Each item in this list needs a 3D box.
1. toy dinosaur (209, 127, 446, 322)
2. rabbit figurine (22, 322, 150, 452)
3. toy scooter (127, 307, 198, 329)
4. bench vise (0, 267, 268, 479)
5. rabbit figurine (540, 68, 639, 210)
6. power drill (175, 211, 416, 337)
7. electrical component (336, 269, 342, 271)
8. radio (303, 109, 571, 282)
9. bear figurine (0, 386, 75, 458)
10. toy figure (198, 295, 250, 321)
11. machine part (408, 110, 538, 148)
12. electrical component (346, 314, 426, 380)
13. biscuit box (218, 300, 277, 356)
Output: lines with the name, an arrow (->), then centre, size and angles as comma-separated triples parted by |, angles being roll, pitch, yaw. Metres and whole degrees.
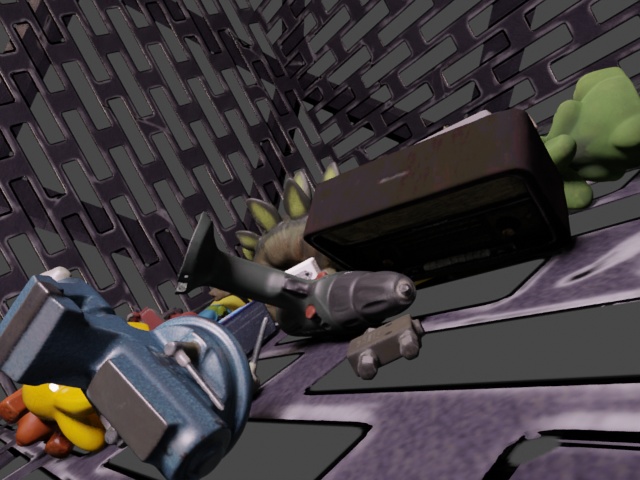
toy dinosaur -> -0.002, -0.002, 0.783 | 0.472, 0.198, 0.105 | -23, 9, 30
rabbit figurine -> -0.299, 0.202, 0.711 | 0.173, 0.121, 0.162 | -3, 23, -20
toy scooter -> -0.264, 0.162, 0.946 | 0.075, 0.135, 0.184 | -52, -2, 12
bench vise -> -0.133, 0.107, 0.449 | 0.129, 0.224, 0.240 | -67, -27, -4
rabbit figurine -> 0.289, -0.096, 0.623 | 0.170, 0.121, 0.159 | -23, 22, 30
power drill -> -0.038, 0.041, 0.554 | 0.207, 0.086, 0.232 | 15, -20, -15
electrical component -> 0.050, 0.024, 0.884 | 0.075, 0.048, 0.119 | 10, -45, -18
radio -> 0.110, -0.026, 0.520 | 0.230, 0.131, 0.073 | -16, 49, 39
bear figurine -> -0.415, 0.265, 0.801 | 0.196, 0.120, 0.132 | -37, 13, 31
toy figure -> -0.169, 0.141, 0.935 | 0.082, 0.089, 0.180 | -20, 3, 24
machine part -> 0.130, -0.078, 0.621 | 0.243, 0.079, 0.079 | -24, 3, 16
electrical component -> 0.055, 0.084, 0.437 | 0.063, 0.021, 0.094 | -28, 2, 9
biscuit box -> -0.137, 0.148, 0.741 | 0.059, 0.062, 0.202 | -28, 2, 30
